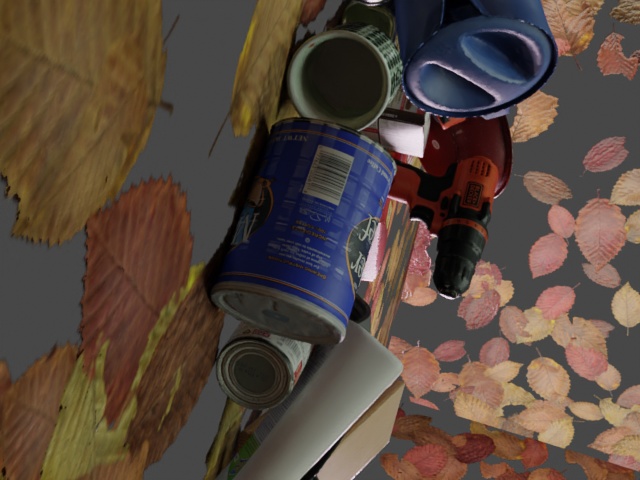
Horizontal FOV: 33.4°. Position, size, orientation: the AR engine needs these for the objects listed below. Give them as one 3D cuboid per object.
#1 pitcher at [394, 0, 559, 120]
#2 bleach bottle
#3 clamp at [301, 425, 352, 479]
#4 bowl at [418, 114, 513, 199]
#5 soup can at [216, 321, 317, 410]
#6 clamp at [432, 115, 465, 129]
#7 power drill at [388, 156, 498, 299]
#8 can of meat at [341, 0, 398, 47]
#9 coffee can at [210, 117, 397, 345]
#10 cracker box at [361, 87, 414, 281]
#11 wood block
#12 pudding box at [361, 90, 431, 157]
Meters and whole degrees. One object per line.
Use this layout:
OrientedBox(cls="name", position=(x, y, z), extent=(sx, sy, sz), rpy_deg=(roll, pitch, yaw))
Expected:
OrientedBox(cls="pitcher", position=(0.127, -0.235, 0.965), extent=(0.149, 0.144, 0.243), rpy_deg=(129, -37, -51))
OrientedBox(cls="bleach bottle", position=(-0.034, 0.183, 0.936), extent=(0.251, 0.068, 0.102), rpy_deg=(-49, -176, -5))
OrientedBox(cls="clamp", position=(-0.005, 0.245, 1.018), extent=(0.164, 0.210, 0.036), rpy_deg=(65, 12, 0))
OrientedBox(cls="bowl", position=(0.157, -0.117, 1.256), extent=(0.055, 0.162, 0.162), rpy_deg=(-18, 140, -24))
OrientedBox(cls="soup can", position=(-0.041, 0.091, 0.905), extent=(0.102, 0.068, 0.068), rpy_deg=(-56, 160, -65))
OrientedBox(cls="clamp", position=(0.109, -0.205, 1.186), extent=(0.039, 0.171, 0.120), rpy_deg=(-30, 155, 0))
OrientedBox(cls="power drill", position=(0.092, -0.031, 1.158), extent=(0.057, 0.187, 0.184), rpy_deg=(98, 10, -53))
OrientedBox(cls="can of meat", position=(0.050, -0.191, 1.022), extent=(0.083, 0.057, 0.102), rpy_deg=(-59, 163, -58))
OrientedBox(cls="coffee can", position=(-0.011, -0.005, 0.794), extent=(0.103, 0.103, 0.140), rpy_deg=(84, 23, -70))
OrientedBox(cls="cracker box", position=(0.070, -0.078, 1.331), extent=(0.164, 0.072, 0.213), rpy_deg=(91, 16, -62))
OrientedBox(cls="wood block", position=(0.000, 0.214, 1.163), extent=(0.205, 0.090, 0.091), rpy_deg=(-32, 141, -53))
OrientedBox(cls="pudding box", position=(0.076, -0.133, 1.188), extent=(0.113, 0.090, 0.039), rpy_deg=(70, 32, -77))
